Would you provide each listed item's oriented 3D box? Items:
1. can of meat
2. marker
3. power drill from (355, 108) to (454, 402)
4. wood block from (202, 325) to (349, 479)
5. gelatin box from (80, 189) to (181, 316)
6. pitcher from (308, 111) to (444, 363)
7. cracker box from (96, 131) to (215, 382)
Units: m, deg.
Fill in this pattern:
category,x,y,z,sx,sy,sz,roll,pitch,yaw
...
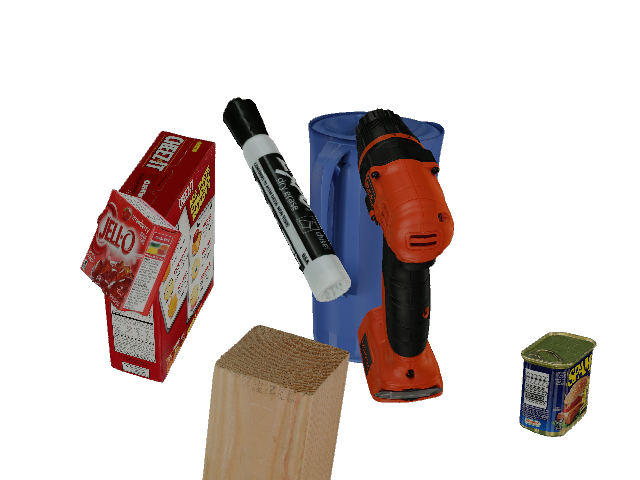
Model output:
category,x,y,z,sx,sy,sz,roll,pitch,yaw
can of meat,0.255,0.155,1.152,0.058,0.084,0.101,11,17,32
marker,-0.019,-0.024,0.528,0.020,0.121,0.020,-22,-27,-12
power drill,0.056,0.012,0.800,0.057,0.188,0.184,-5,31,-3
wood block,-0.044,0.191,0.918,0.090,0.206,0.090,15,23,17
gelatin box,-0.152,0.008,0.846,0.030,0.073,0.089,17,11,-38
pitcher,0.044,-0.001,1.070,0.149,0.243,0.145,-3,19,-15
cracker box,-0.171,0.017,1.139,0.072,0.214,0.164,13,42,10
